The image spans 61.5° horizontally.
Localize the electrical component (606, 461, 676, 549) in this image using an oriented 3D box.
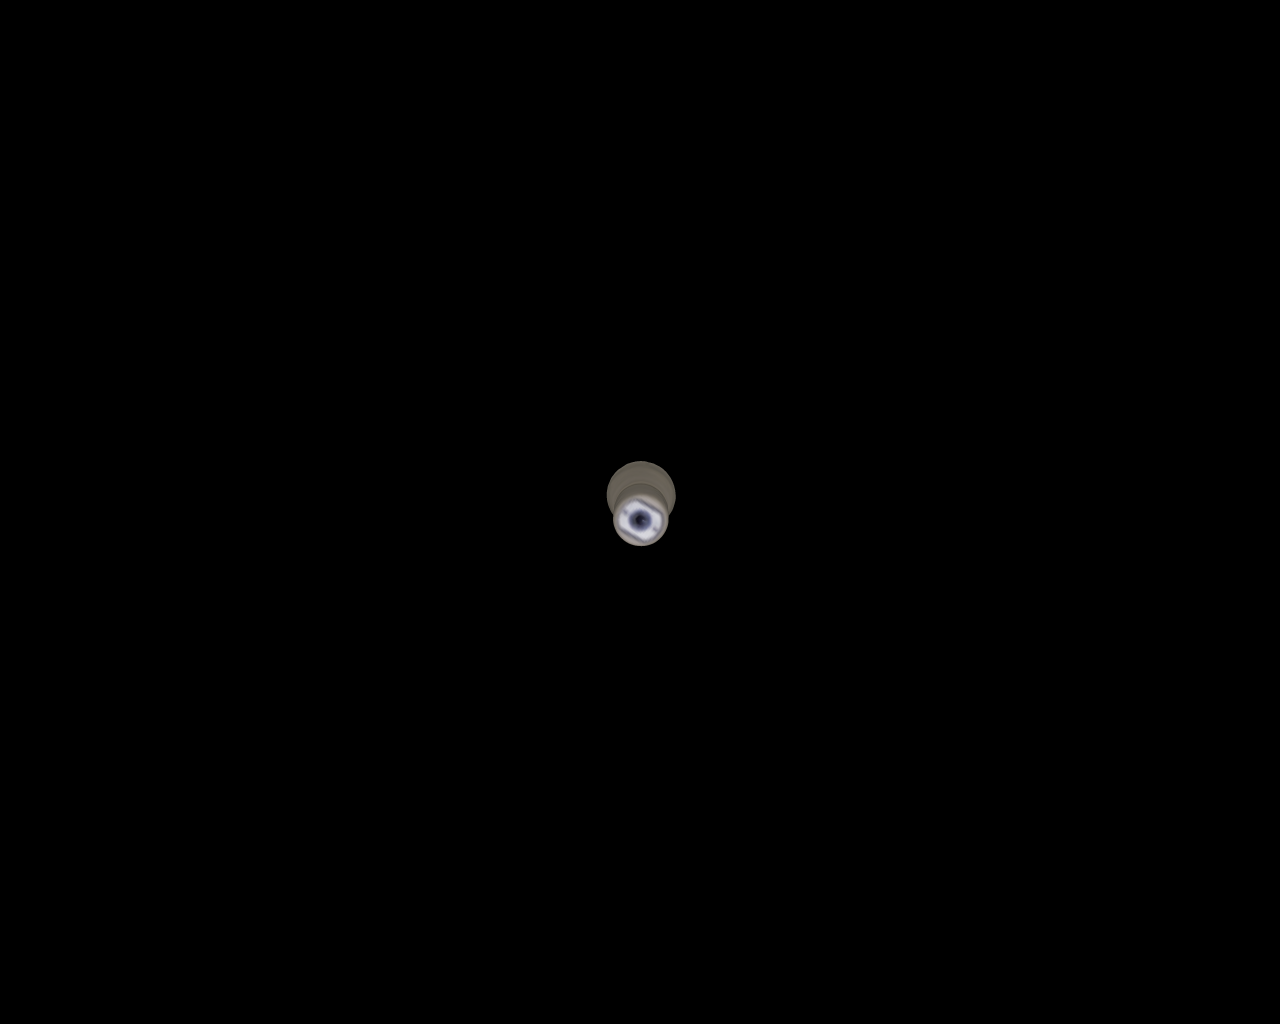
[{"bbox_3d":[0.001,-0.003,0.650,0.044,0.044,0.065,0,16,0],"label":"electrical component"}]
